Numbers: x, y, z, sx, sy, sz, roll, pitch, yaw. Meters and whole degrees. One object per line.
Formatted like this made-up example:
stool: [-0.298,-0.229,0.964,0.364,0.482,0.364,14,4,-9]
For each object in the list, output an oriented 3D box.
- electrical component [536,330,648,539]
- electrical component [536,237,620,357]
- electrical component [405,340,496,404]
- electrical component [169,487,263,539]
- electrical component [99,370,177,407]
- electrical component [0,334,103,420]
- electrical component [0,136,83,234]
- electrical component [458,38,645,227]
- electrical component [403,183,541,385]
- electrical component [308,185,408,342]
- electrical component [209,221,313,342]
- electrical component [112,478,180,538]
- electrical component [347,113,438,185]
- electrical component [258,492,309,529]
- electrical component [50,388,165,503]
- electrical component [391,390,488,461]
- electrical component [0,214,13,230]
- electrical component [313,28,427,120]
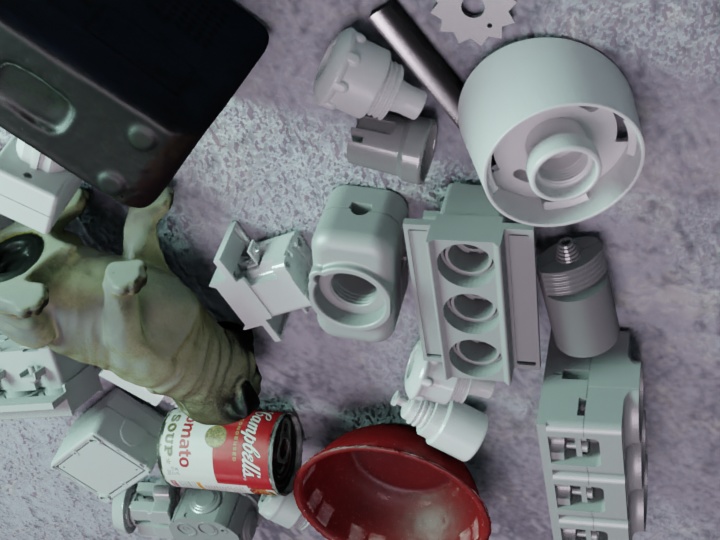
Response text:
electrical component: [0.166,0.123,0.751,0.062,0.089,0.150,1,133,18]
electrical component: [0.138,0.012,0.686,0.043,0.043,0.081,-4,131,22]
electrical component: [0.066,0.076,0.773,0.062,0.048,0.048,16,136,-6]
electrical component: [-0.131,0.225,0.977,0.080,0.051,0.080,10,135,10]
electrical component: [-0.161,0.085,0.856,0.081,0.043,0.043,31,134,-12]
electrical component: [-0.281,0.084,0.880,0.121,0.078,0.063,-6,108,24]
electrical component: [-0.205,-0.077,0.699,0.047,0.065,0.076,26,135,-7]
electrical component: [0.109,-0.075,0.607,0.099,0.064,0.099,-4,137,-3]
electrical component: [0.076,0.008,0.689,0.079,0.063,0.121,3,134,16]
electrical component: [0.000,0.000,0.709,0.054,0.059,0.095,8,135,11]
electrical component: [-0.062,0.005,0.749,0.064,0.042,0.081,-17,126,26]
electrical component: [-0.197,0.221,1.000,0.055,0.048,0.066,0,134,8]
electrical component: [0.019,-0.075,0.645,0.046,0.040,0.040,14,136,12]
electrical component: [-0.054,0.205,0.938,0.062,0.043,0.043,28,135,-12]
electrical component: [-0.216,0.151,0.926,0.062,0.061,0.096,38,133,-18]
electrical component: [0.060,0.113,0.812,0.078,0.040,0.040,28,135,-9]
electrical component: [-0.308,-0.022,0.757,0.056,0.108,0.108,-6,130,27]
electrical component: [0.007,-0.106,0.616,0.062,0.048,0.048,23,136,-14]
